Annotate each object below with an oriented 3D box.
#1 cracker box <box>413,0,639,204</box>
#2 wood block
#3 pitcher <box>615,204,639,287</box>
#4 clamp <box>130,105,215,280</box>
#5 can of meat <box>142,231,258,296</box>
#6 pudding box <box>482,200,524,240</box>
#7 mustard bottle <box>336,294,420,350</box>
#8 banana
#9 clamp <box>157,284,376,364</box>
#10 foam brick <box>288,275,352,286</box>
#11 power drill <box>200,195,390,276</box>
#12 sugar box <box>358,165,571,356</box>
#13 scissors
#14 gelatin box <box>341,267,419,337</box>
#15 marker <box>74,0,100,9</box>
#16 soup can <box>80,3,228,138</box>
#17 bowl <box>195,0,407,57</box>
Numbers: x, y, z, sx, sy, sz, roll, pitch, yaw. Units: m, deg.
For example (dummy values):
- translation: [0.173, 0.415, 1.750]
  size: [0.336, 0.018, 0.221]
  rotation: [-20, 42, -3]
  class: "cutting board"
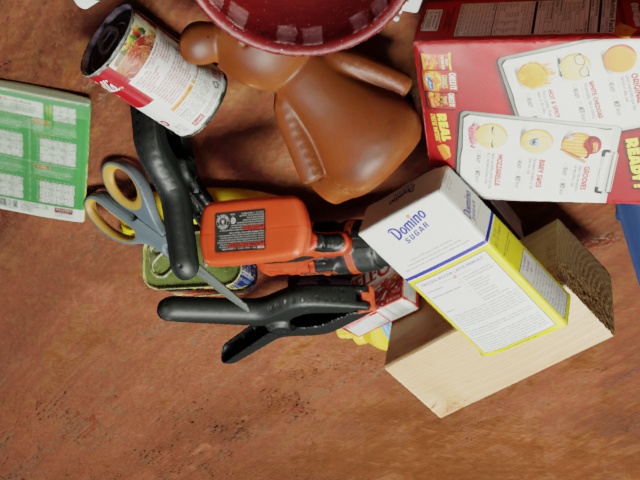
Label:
- translation: [0.191, -0.110, 0.850]
  size: [0.214, 0.072, 0.164]
  rotation: [2, 135, 16]
  class: "cracker box"
- translation: [0.174, 0.080, 1.045]
  size: [0.206, 0.090, 0.090]
  rotation: [-33, 116, 33]
  class: "wood block"
- translation: [0.336, 0.016, 0.903]
  size: [0.145, 0.243, 0.149]
  rotation: [-11, 147, 12]
  class: "pitcher"
- translation: [-0.125, -0.056, 0.960]
  size: [0.039, 0.120, 0.171]
  rotation: [-13, 96, 10]
  class: "clamp"
- translation: [-0.119, 0.026, 1.082]
  size: [0.102, 0.057, 0.084]
  rotation: [-3, 169, 10]
  class: "can of meat"
- translation: [0.136, -0.019, 1.039]
  size: [0.090, 0.039, 0.113]
  rotation: [-23, 137, 28]
  class: "pudding box"
- translation: [0.107, 0.080, 1.158]
  size: [0.192, 0.058, 0.096]
  rotation: [-14, 138, 21]
  class: "mustard bottle"
- translation: [-0.117, -0.030, 1.050]
  size: [0.198, 0.037, 0.069]
  rotation: [-4, 168, 13]
  class: "banana"
- translation: [-0.042, 0.082, 1.099]
  size: [0.210, 0.036, 0.164]
  rotation: [-9, 154, 10]
  class: "clamp"
- translation: [-0.001, 0.036, 1.113]
  size: [0.053, 0.051, 0.078]
  rotation: [11, 143, -10]
  class: "foam brick"
- translation: [-0.006, 0.001, 0.964]
  size: [0.185, 0.057, 0.187]
  rotation: [-7, 170, 25]
  class: "power drill"
- translation: [0.126, 0.021, 0.918]
  size: [0.094, 0.048, 0.176]
  rotation: [-28, 115, 37]
  class: "sugar box"
- translation: [-0.143, -0.011, 1.008]
  size: [0.202, 0.016, 0.096]
  rotation: [25, 126, 22]
  class: "scissors"
- translation: [0.062, 0.051, 1.111]
  size: [0.030, 0.073, 0.089]
  rotation: [33, 135, -32]
  class: "gelatin box"
- translation: [-0.141, -0.211, 0.818]
  size: [0.121, 0.020, 0.020]
  rotation: [-21, 137, 29]
  class: "marker"
- translation: [-0.135, -0.138, 0.876]
  size: [0.102, 0.068, 0.069]
  rotation: [32, 134, -33]
  class: "soup can"
- translation: [-0.013, -0.205, 0.715]
  size: [0.162, 0.055, 0.162]
  rotation: [1, 132, 1]
  class: "bowl"
